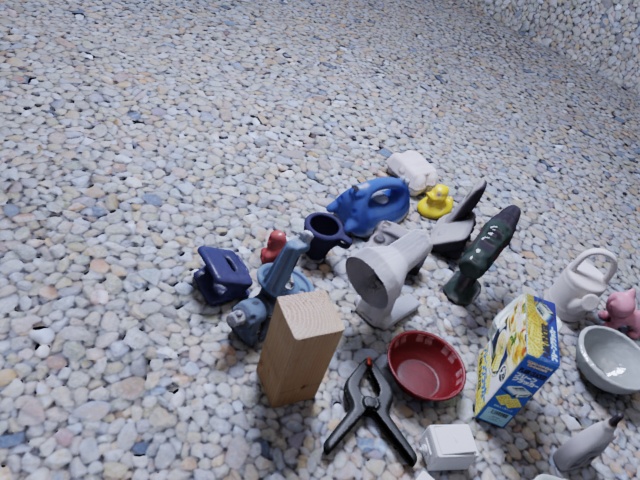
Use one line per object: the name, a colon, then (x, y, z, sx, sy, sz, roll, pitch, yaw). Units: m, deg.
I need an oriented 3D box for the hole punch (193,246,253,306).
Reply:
hole punch: (-0.193, 0.062, 1.154, 0.101, 0.091, 0.108, -15, 51, -32)

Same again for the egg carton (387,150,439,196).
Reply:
egg carton: (0.259, -0.190, 1.609, 0.107, 0.069, 0.150, -16, 52, -33)

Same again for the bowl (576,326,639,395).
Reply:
bowl: (0.624, 0.272, 1.246, 0.167, 0.075, 0.167, 11, 42, -10)

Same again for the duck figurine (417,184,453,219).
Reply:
duck figurine: (0.318, -0.110, 1.533, 0.105, 0.086, 0.077, -7, 48, -27)

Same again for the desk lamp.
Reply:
desk lamp: (0.139, 0.079, 1.166, 0.204, 0.213, 0.117, -25, 57, -38)

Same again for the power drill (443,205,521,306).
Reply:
power drill: (0.363, 0.041, 1.295, 0.075, 0.208, 0.230, 33, 43, 16)

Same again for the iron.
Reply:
iron: (0.150, -0.105, 1.422, 0.259, 0.141, 0.118, -17, 53, -34)

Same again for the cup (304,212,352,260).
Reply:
cup: (0.012, 0.005, 1.288, 0.117, 0.095, 0.092, 28, 42, 10)

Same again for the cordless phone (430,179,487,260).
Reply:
cordless phone: (0.348, -0.058, 1.413, 0.094, 0.185, 0.148, 24, 42, 6)

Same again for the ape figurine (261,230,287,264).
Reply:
ape figurine: (-0.095, 0.015, 1.240, 0.076, 0.092, 0.078, 31, 43, 14)

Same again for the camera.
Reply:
camera: (0.174, 0.028, 1.319, 0.136, 0.101, 0.143, 28, 42, 10)

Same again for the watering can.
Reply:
watering can: (0.618, 0.102, 1.336, 0.101, 0.194, 0.172, 7, 43, -14)

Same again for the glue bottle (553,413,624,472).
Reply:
glue bottle: (0.494, 0.359, 1.030, 0.078, 0.173, 0.037, -2, 45, -22)

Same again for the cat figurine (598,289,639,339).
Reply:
cat figurine: (0.729, 0.167, 1.365, 0.128, 0.118, 0.067, 14, 42, -6)

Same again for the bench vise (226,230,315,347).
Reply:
bench vise: (-0.075, 0.093, 1.067, 0.121, 0.220, 0.208, 26, 42, 8)
